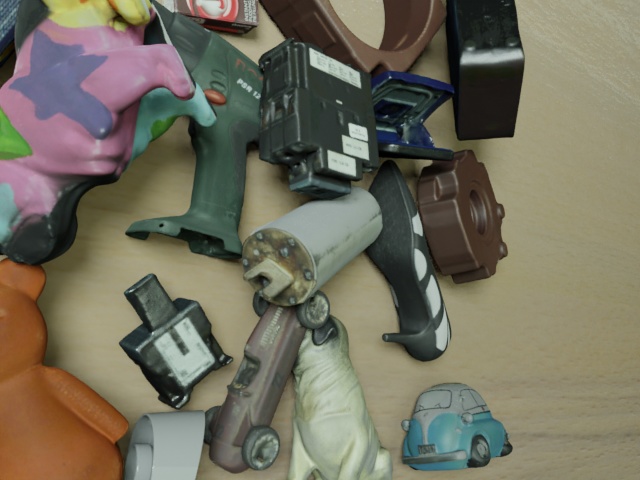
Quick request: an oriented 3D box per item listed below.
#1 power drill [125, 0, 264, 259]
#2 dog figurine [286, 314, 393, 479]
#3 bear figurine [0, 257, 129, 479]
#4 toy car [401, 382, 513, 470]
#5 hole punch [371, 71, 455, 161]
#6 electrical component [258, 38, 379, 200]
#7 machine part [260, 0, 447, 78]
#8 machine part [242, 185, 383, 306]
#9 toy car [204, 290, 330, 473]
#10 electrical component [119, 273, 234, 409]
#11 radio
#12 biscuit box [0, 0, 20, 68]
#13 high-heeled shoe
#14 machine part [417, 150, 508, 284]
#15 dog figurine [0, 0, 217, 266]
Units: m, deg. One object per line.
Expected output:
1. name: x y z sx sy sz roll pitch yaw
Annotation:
1. power drill: -0.118 -0.094 0.505 0.232 0.086 0.207 21 69 -37
2. dog figurine: 0.023 0.185 0.593 0.172 0.121 0.190 56 33 -60
3. bear figurine: -0.232 0.122 0.403 0.120 0.132 0.196 -29 88 -35
4. toy car: 0.176 0.237 0.695 0.161 0.109 0.103 8 67 -45
5. hole punch: 0.085 -0.138 0.624 0.142 0.116 0.092 -3 97 -35
6. electrical component: -0.001 -0.109 0.517 0.115 0.058 0.134 10 72 -42
7. machine part: 0.041 -0.289 0.616 0.200 0.087 0.201 48 64 -25
8. machine part: -0.001 -0.002 0.540 0.243 0.079 0.079 -37 112 -56
9. toy car: -0.057 0.123 0.529 0.053 0.089 0.202 32 72 -36
10. electrical component: -0.142 0.087 0.493 0.075 0.048 0.119 -43 113 -30
11. radio: 0.197 -0.247 0.662 0.131 0.073 0.229 71 18 -57
12. biscuit box: -0.258 -0.170 0.407 0.062 0.059 0.202 37 68 -29
13. high-heeled shoe: 0.124 0.030 0.679 0.145 0.086 0.248 6 85 -46
14. machine part: 0.191 -0.032 0.709 0.179 0.056 0.179 21 63 -49
15. dog figurine: -0.200 -0.093 0.385 0.219 0.108 0.191 -30 92 -5
